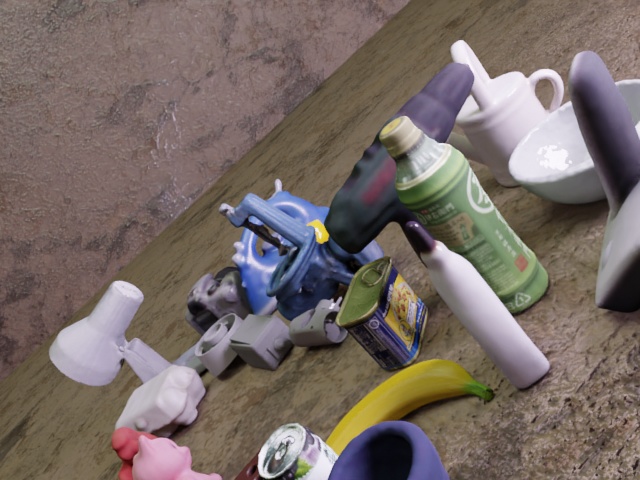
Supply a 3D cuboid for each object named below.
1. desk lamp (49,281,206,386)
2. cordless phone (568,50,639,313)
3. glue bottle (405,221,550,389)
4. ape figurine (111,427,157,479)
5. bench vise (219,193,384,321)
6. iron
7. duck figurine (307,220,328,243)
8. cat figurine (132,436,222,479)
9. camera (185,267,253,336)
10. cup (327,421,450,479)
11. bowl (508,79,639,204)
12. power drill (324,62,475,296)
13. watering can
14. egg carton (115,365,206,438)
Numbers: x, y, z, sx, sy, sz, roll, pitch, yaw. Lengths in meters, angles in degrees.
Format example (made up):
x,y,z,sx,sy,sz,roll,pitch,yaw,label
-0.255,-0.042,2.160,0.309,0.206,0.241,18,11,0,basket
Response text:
x,y,z,sx,sy,sz,roll,pitch,yaw,label
-0.327,0.186,1.006,0.203,0.214,0.117,-40,19,4,desk lamp
0.235,-0.048,0.459,0.094,0.185,0.148,-23,26,43,cordless phone
0.125,0.047,0.484,0.037,0.173,0.078,-39,19,8,glue bottle
-0.254,0.299,0.800,0.077,0.092,0.076,-37,19,13,ape figurine
-0.025,-0.005,0.823,0.207,0.220,0.121,-39,19,7,bench vise
-0.088,0.009,1.041,0.118,0.142,0.259,-21,28,47,iron
0.009,0.003,0.950,0.104,0.086,0.077,-43,19,-4,duck figurine
-0.168,0.273,0.649,0.067,0.118,0.127,-46,19,-14,cat figurine
-0.180,0.098,1.090,0.143,0.101,0.137,-31,21,29,camera
0.065,0.195,0.394,0.091,0.095,0.117,-41,19,3,cup
0.294,-0.091,0.615,0.167,0.075,0.167,-36,19,15,bowl
0.127,-0.046,0.632,0.229,0.209,0.075,-42,19,-2,power drill
0.220,-0.168,0.744,0.173,0.194,0.101,-38,19,10,watering can
-0.254,0.267,0.907,0.150,0.069,0.107,-35,20,19,egg carton
